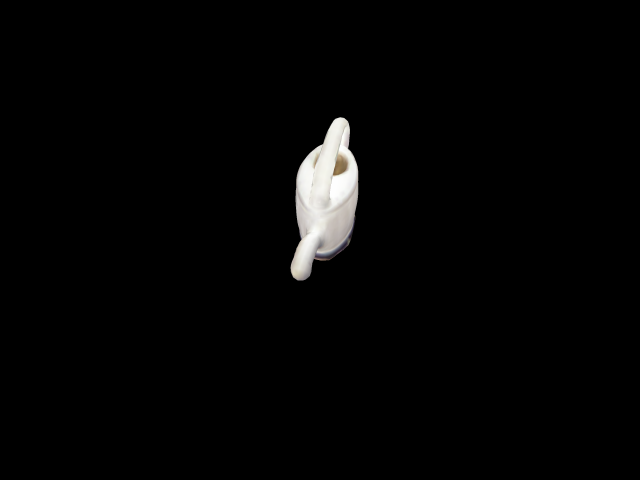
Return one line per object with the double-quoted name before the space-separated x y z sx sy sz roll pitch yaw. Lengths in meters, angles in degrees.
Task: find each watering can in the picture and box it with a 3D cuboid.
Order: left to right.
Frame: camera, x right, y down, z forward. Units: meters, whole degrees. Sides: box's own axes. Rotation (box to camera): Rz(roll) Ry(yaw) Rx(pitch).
"watering can" 0.003 -0.043 0.850 0.104 0.356 0.219 10 -35 7
